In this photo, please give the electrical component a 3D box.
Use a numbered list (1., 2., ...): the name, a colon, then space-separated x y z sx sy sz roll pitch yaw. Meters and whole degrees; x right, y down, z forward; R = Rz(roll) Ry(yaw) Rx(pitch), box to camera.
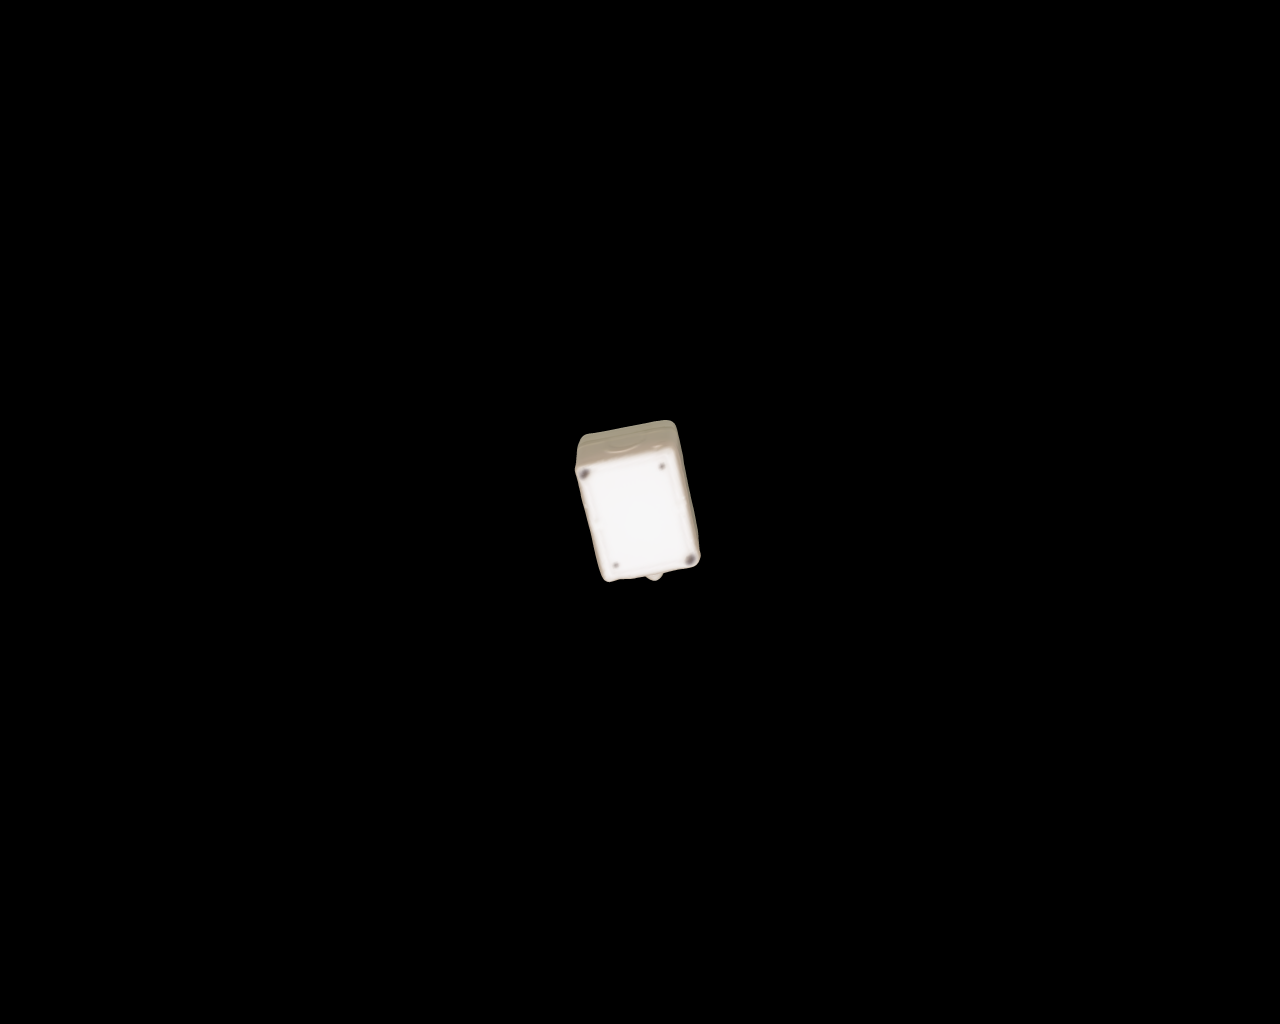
1. electrical component: 0.001 -0.003 0.650 0.062 0.096 0.061 -11 24 5
